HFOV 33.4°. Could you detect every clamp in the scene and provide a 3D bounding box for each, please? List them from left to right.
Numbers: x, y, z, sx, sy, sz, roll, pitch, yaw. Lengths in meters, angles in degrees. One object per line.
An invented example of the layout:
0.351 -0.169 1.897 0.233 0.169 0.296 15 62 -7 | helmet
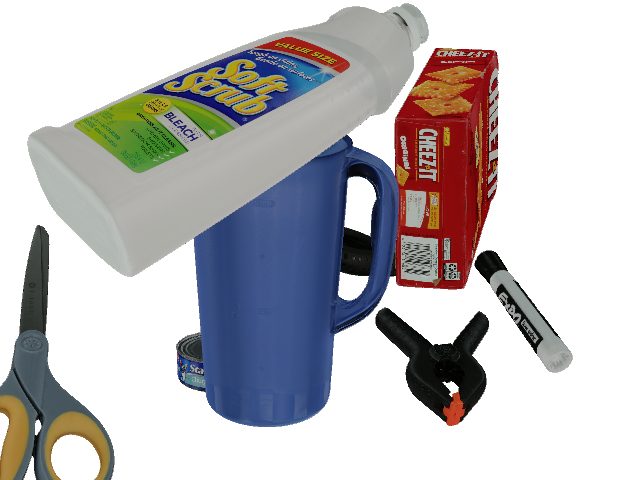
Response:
-0.006 0.006 1.175 0.210 0.036 0.164 16 19 -5 | clamp
0.132 0.120 1.076 0.120 0.039 0.171 -7 35 -9 | clamp

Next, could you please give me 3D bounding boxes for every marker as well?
0.135 0.044 0.727 0.020 0.020 0.121 0 33 -20 | marker

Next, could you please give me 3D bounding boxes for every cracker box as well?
0.123 -0.074 1.007 0.072 0.164 0.213 5 27 15 | cracker box

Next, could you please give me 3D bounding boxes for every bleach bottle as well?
-0.041 -0.080 0.641 0.250 0.068 0.103 -34 51 -24 | bleach bottle

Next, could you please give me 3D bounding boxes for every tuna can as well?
-0.096 0.116 1.032 0.086 0.034 0.086 1 15 0 | tuna can

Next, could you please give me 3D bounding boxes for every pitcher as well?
-0.032 0.027 0.882 0.144 0.243 0.149 -12 23 -31 | pitcher

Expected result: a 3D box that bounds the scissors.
-0.151 0.074 0.618 0.096 0.201 0.016 17 -44 -5 | scissors
